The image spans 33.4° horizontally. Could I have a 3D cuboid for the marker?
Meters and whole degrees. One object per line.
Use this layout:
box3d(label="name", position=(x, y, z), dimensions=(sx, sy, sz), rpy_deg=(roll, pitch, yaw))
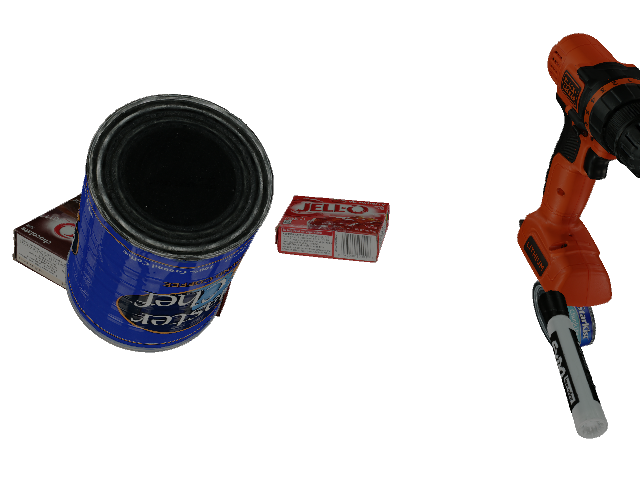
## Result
box3d(label="marker", position=(0.160, 0.075, 0.685), dimensions=(0.020, 0.020, 0.121), rpy_deg=(0, 39, -3))

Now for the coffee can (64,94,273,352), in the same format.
box3d(label="coffee can", position=(-0.094, -0.006, 0.632), dimensions=(0.102, 0.103, 0.140), rpy_deg=(0, -26, -18))

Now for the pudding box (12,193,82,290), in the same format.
box3d(label="pudding box", position=(-0.202, 0.010, 0.950), dimensions=(0.114, 0.039, 0.089), rpy_deg=(24, 33, 20))

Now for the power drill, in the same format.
box3d(label="power drill", position=(0.211, -0.044, 0.820), dimensions=(0.057, 0.188, 0.184), rpy_deg=(1, 34, -9))

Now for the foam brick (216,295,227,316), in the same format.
box3d(label="foam brick", position=(-0.136, 0.039, 1.151), dimensions=(0.078, 0.051, 0.053), rpy_deg=(17, 29, -1))

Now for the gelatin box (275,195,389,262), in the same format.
box3d(label="gelatin box", position=(0.011, -0.012, 0.930), dimensions=(0.089, 0.030, 0.073), rpy_deg=(6, 24, 10))

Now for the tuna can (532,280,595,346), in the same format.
box3d(label="tuna can", position=(0.266, 0.079, 1.170), dimensions=(0.033, 0.086, 0.086), rpy_deg=(-17, 3, -9))
